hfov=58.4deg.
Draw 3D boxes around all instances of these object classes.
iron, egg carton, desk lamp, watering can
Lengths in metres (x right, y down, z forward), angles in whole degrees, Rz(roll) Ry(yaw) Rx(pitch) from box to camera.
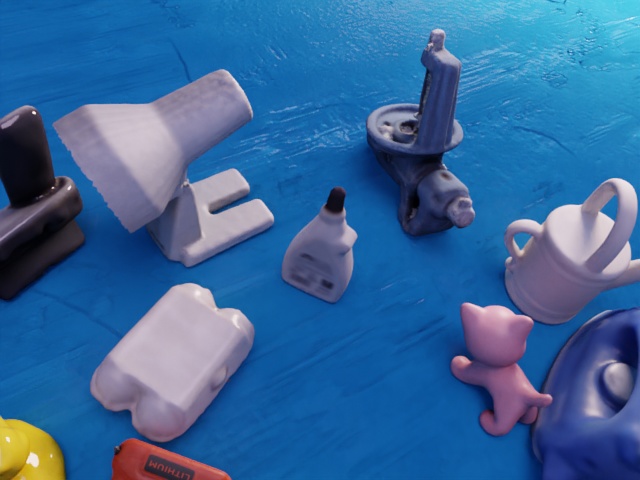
[{"bbox_3d":[0.315,0.145,0.591,0.118,0.141,0.258,26,55,7],"label":"iron"},{"bbox_3d":[-0.139,0.116,0.560,0.107,0.069,0.150,31,56,10],"label":"egg carton"},{"bbox_3d":[-0.149,-0.071,0.597,0.204,0.213,0.117,-28,65,-27],"label":"desk lamp"},{"bbox_3d":[0.303,0.009,0.649,0.173,0.194,0.101,0,56,-12],"label":"watering can"}]

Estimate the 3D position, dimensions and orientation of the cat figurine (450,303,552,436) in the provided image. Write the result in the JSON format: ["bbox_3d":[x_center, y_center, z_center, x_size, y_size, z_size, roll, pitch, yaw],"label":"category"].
[{"bbox_3d":[0.190,0.124,0.594,0.067,0.118,0.127,-19,62,-22],"label":"cat figurine"}]

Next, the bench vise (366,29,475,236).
[{"bbox_3d":[0.143,-0.124,0.691,0.122,0.220,0.207,-30,66,-28],"label":"bench vise"}]

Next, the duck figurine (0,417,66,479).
[{"bbox_3d":[-0.260,0.188,0.475,0.078,0.086,0.104,-30,66,-27],"label":"duck figurine"}]

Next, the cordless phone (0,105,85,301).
[{"bbox_3d":[-0.313,-0.040,0.559,0.094,0.185,0.148,31,56,10],"label":"cordless phone"}]

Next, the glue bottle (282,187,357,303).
[{"bbox_3d":[0.006,0.002,0.604,0.078,0.173,0.037,26,55,7],"label":"glue bottle"}]
